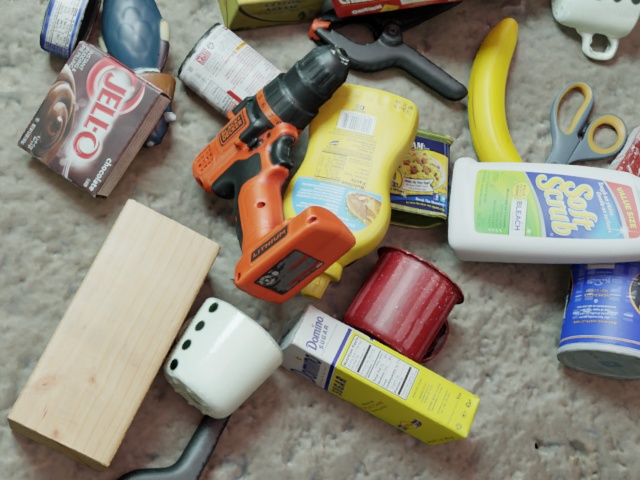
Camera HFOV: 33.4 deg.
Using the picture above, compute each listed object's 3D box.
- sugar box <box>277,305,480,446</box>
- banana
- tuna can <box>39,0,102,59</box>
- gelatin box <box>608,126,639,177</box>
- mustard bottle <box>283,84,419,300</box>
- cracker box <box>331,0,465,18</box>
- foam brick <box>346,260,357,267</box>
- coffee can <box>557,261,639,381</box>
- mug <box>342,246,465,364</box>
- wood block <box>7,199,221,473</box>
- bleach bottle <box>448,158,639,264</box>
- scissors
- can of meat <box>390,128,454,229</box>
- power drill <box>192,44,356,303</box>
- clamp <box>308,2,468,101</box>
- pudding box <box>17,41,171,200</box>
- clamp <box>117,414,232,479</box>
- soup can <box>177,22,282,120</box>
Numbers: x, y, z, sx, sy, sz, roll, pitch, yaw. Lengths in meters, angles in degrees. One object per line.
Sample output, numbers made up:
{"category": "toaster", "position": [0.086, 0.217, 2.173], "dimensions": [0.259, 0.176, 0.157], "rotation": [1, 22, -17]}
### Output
{"category": "sugar box", "position": [0.047, 0.124, 0.955], "dimensions": [0.176, 0.093, 0.048], "rotation": [26, 69, -6]}
{"category": "banana", "position": [0.183, -0.135, 1.091], "dimensions": [0.069, 0.037, 0.198], "rotation": [-1, 76, -23]}
{"category": "tuna can", "position": [-0.226, -0.208, 0.974], "dimensions": [0.033, 0.086, 0.086], "rotation": [20, 71, -7]}
{"category": "gelatin box", "position": [0.345, -0.070, 1.119], "dimensions": [0.073, 0.030, 0.089], "rotation": [38, 70, -3]}
{"category": "mustard bottle", "position": [0.019, -0.040, 0.945], "dimensions": [0.096, 0.058, 0.191], "rotation": [14, 77, 12]}
{"category": "cracker box", "position": [0.093, -0.327, 1.038], "dimensions": [0.164, 0.072, 0.213], "rotation": [-5, 60, 16]}
{"category": "foam brick", "position": [-0.007, 0.001, 0.995], "dimensions": [0.078, 0.051, 0.053], "rotation": [-10, 78, -17]}
{"category": "coffee can", "position": [0.290, 0.055, 1.032], "dimensions": [0.102, 0.103, 0.140], "rotation": [16, 72, -11]}
{"category": "mug", "position": [0.079, 0.071, 0.988], "dimensions": [0.117, 0.093, 0.081], "rotation": [46, 70, -39]}
{"category": "wood block", "position": [-0.174, 0.082, 0.908], "dimensions": [0.090, 0.091, 0.206], "rotation": [28, 70, -7]}
{"category": "bleach bottle", "position": [0.249, -0.029, 0.990], "dimensions": [0.251, 0.068, 0.102], "rotation": [0, 72, 24]}
{"category": "scissors", "position": [0.259, -0.072, 1.104], "dimensions": [0.096, 0.016, 0.201], "rotation": [23, 71, -8]}
{"category": "can of meat", "position": [0.077, -0.061, 1.024], "dimensions": [0.102, 0.058, 0.084], "rotation": [10, 75, -27]}
{"category": "power drill", "position": [-0.028, -0.055, 0.901], "dimensions": [0.057, 0.185, 0.188], "rotation": [25, 36, -37]}
{"category": "clamp", "position": [0.076, -0.214, 1.081], "dimensions": [0.171, 0.039, 0.120], "rotation": [13, 70, -11]}
{"category": "pudding box", "position": [-0.200, -0.106, 0.949], "dimensions": [0.090, 0.039, 0.113], "rotation": [33, 95, 11]}
{"category": "clamp", "position": [-0.109, 0.236, 0.912], "dimensions": [0.209, 0.036, 0.164], "rotation": [-31, 82, -22]}
{"category": "soup can", "position": [-0.076, -0.148, 1.007], "dimensions": [0.102, 0.069, 0.068], "rotation": [39, 69, -2]}
